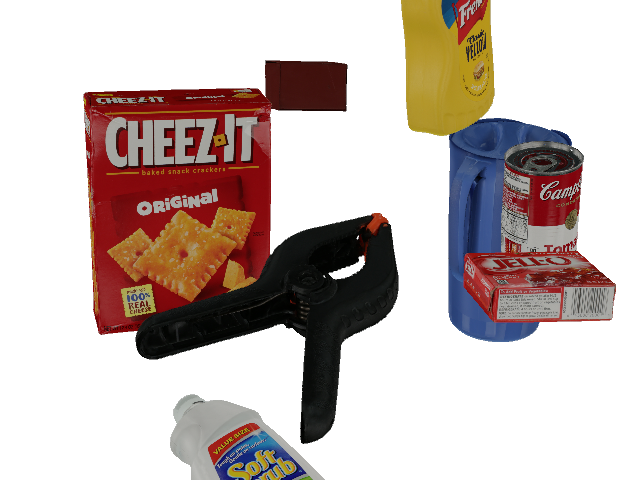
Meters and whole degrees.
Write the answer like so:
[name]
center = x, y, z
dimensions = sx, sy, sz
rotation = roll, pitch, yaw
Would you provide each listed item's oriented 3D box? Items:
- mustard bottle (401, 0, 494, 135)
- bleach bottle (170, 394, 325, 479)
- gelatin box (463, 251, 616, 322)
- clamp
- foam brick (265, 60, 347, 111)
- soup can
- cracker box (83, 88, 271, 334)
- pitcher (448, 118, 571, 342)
[mustard bottle]
center = 0.098, -0.185, 0.827
dimensions = 0.058, 0.191, 0.096
rotation = 15, 37, 33
[bleach bottle]
center = -0.056, 0.197, 0.830
dimensions = 0.102, 0.068, 0.251
rotation = -19, 32, -26
[gelatin box]
center = 0.153, 0.031, 0.755
dimensions = 0.089, 0.030, 0.073
rotation = 0, 18, -8
[clamp]
center = -0.003, 0.042, 0.592
dimensions = 0.120, 0.039, 0.171
rotation = 35, 51, 27
[foam brick]
center = -0.016, -0.165, 1.142
dimensions = 0.078, 0.051, 0.053
rotation = -2, 12, -19
[soup can]
center = 0.195, -0.028, 0.947
dimensions = 0.068, 0.102, 0.068
rotation = -2, 28, 1
[cracker box]
center = -0.130, -0.028, 0.983
dimensions = 0.164, 0.214, 0.072
rotation = -4, 20, -16
[pitcher]
center = 0.200, -0.006, 1.214
dimensions = 0.149, 0.243, 0.145
rotation = -3, 26, -8
